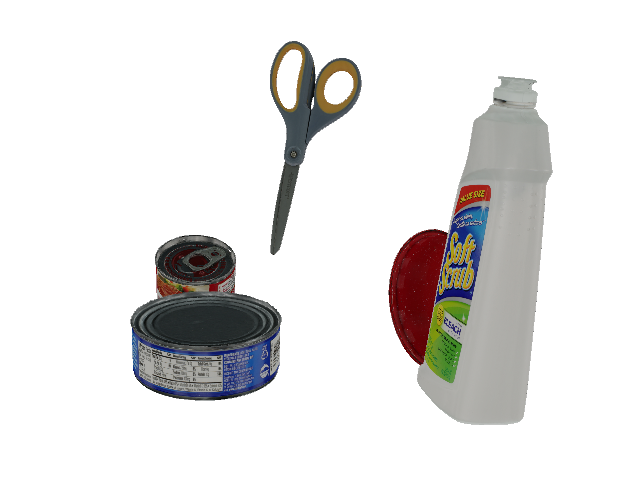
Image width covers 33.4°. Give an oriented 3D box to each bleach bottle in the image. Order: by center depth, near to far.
[{"bbox_3d":[0.127,0.004,0.797,0.068,0.251,0.103,2,13,-14],"label":"bleach bottle"}]

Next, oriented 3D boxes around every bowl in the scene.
[{"bbox_3d":[0.150,0.064,1.167,0.161,0.162,0.055,0,-8,-43],"label":"bowl"}]

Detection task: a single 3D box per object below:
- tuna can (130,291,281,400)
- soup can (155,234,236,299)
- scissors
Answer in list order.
[{"bbox_3d":[-0.065,0.059,0.613,0.086,0.034,0.086,1,17,-1],"label":"tuna can"},{"bbox_3d":[-0.108,0.056,0.922,0.068,0.102,0.068,3,36,-3],"label":"soup can"},{"bbox_3d":[-0.006,-0.090,1.011,0.096,0.202,0.016,-4,-3,6],"label":"scissors"}]
